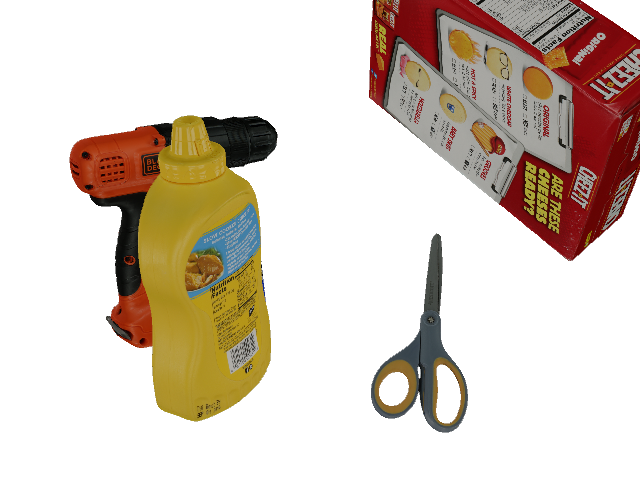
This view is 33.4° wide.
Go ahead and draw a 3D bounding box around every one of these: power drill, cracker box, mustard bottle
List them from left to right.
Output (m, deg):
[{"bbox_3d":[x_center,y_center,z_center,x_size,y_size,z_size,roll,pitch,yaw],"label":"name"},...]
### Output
[{"bbox_3d":[-0.118,-0.012,0.918,0.184,0.188,0.057,-11,21,-28],"label":"power drill"},{"bbox_3d":[-0.074,0.013,0.680,0.058,0.192,0.096,15,32,30],"label":"mustard bottle"},{"bbox_3d":[0.131,-0.111,0.753,0.072,0.214,0.164,-38,-26,-21],"label":"cracker box"}]

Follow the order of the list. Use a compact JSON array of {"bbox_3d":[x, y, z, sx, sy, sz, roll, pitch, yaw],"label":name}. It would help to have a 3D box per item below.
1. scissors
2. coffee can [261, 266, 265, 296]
[{"bbox_3d":[0.085,0.086,0.998,0.096,0.202,0.016,-8,-30,-3],"label":"scissors"},{"bbox_3d":[-0.119,0.032,1.247,0.103,0.140,0.103,-4,26,2],"label":"coffee can"}]
